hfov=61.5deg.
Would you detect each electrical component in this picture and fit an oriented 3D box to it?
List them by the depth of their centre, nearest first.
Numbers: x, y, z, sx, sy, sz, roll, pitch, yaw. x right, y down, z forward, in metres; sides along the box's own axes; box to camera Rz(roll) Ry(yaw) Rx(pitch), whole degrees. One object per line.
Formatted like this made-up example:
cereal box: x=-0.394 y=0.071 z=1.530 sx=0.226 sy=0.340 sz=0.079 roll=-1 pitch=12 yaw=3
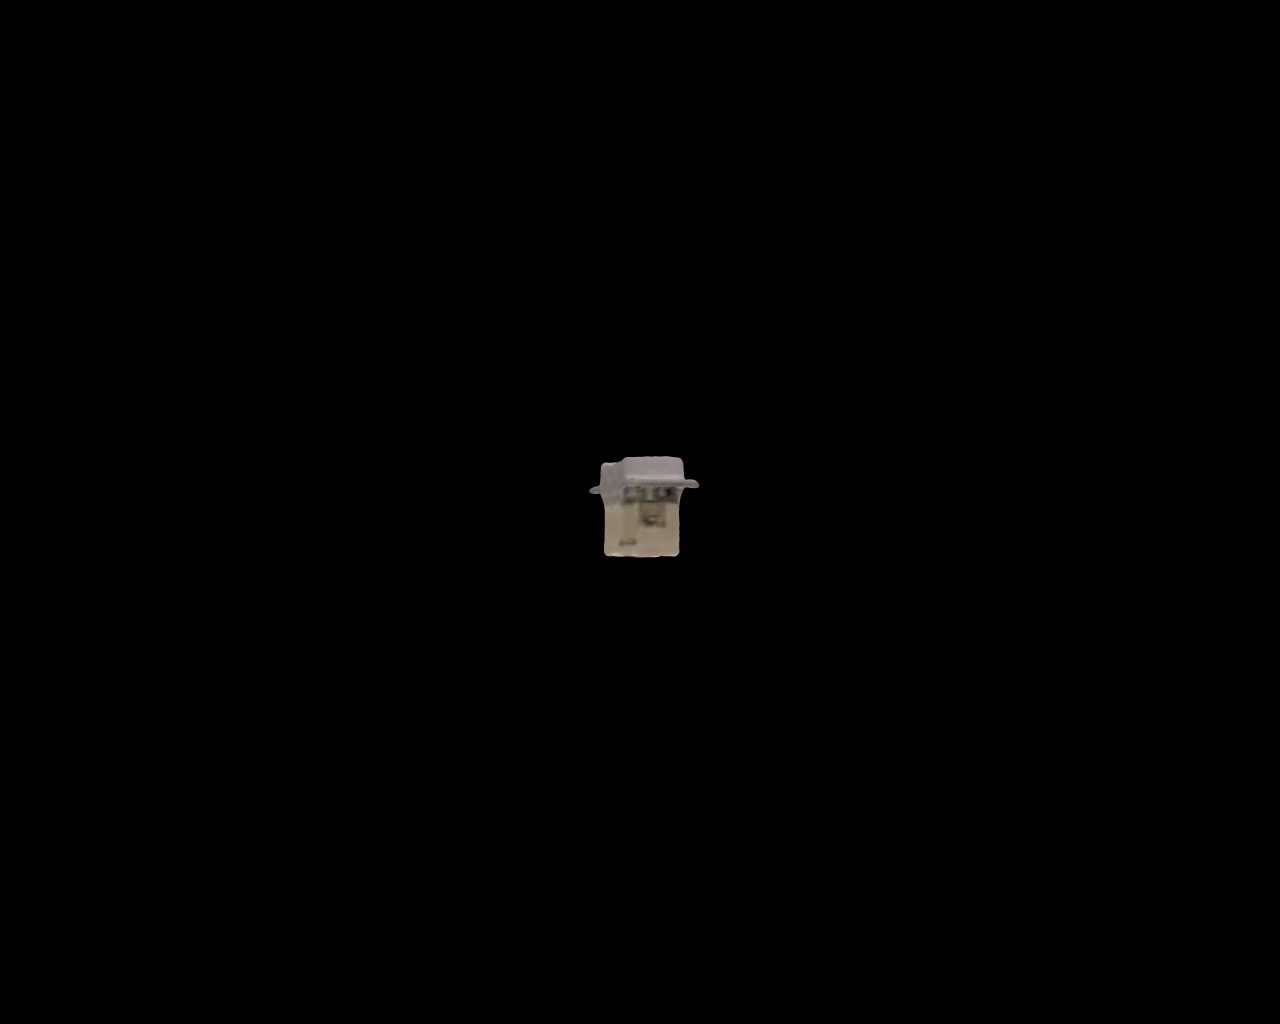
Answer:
electrical component: x=0.001 y=-0.003 z=0.650 sx=0.042 sy=0.063 sz=0.081 roll=1 pitch=-2 yaw=-19
